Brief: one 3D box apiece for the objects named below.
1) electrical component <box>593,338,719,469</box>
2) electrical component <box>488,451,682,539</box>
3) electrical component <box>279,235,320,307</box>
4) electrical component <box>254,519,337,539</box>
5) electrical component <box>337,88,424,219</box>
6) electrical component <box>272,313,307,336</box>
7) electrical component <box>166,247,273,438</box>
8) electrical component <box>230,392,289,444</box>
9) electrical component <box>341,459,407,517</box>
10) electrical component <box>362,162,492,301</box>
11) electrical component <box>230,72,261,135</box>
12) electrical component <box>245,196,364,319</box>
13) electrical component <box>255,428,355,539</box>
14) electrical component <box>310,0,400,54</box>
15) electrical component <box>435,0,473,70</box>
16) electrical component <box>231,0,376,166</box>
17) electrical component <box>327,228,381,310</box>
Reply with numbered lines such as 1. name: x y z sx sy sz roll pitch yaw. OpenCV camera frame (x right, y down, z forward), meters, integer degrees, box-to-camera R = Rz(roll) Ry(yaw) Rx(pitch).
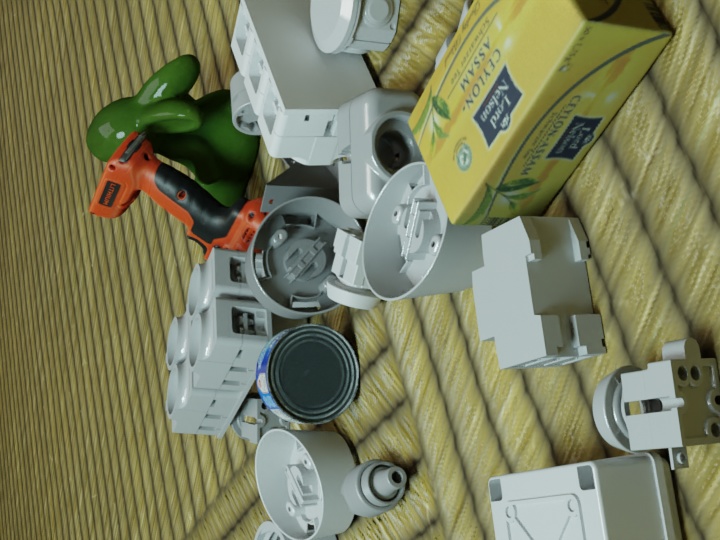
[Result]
1. electrical component: 0.159 0.073 0.575 0.055 0.048 0.066 -19 73 53
2. electrical component: 0.130 0.165 0.617 0.109 0.056 0.108 -30 63 59
3. electrical component: -0.056 -0.002 0.996 0.064 0.042 0.081 145 122 -62
4. electrical component: -0.065 0.279 0.989 0.108 0.060 0.108 0 90 63
5. electrical component: 0.019 -0.090 0.837 0.059 0.054 0.095 -11 80 62
6. electrical component: -0.086 0.056 1.051 0.079 0.043 0.077 52 135 50
7. electrical component: -0.142 0.073 1.042 0.186 0.060 0.105 122 149 -49
8. electrical component: -0.101 0.148 1.078 0.055 0.048 0.066 -2 88 55
9. electrical component: 0.015 0.171 0.855 0.062 0.043 0.043 -40 55 55
10. electrical component: 0.048 -0.028 0.770 0.099 0.064 0.099 0 90 63
11. electrical component: -0.103 -0.170 1.075 0.055 0.055 0.047 128 138 -50
12. electrical component: -0.049 -0.008 0.925 0.064 0.099 0.099 144 122 -65
13. electrical component: -0.046 0.188 0.950 0.099 0.064 0.099 -2 88 62
14. electrical component: -0.005 -0.218 0.889 0.080 0.051 0.080 -1 89 63
15. electrical component: 0.080 -0.151 0.729 0.055 0.045 0.045 -60 39 44
16. electrical component: -0.049 -0.165 0.925 0.061 0.089 0.150 112 146 -46
17. electrical component: 0.000 0.000 0.884 0.066 0.048 0.055 32 110 58
